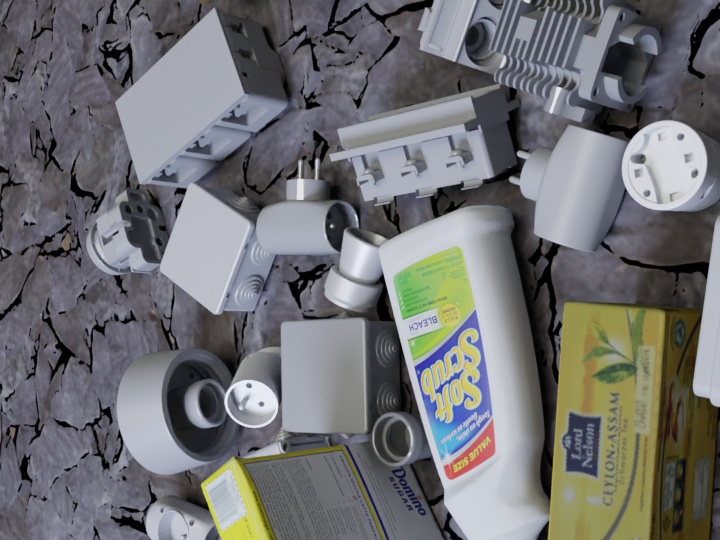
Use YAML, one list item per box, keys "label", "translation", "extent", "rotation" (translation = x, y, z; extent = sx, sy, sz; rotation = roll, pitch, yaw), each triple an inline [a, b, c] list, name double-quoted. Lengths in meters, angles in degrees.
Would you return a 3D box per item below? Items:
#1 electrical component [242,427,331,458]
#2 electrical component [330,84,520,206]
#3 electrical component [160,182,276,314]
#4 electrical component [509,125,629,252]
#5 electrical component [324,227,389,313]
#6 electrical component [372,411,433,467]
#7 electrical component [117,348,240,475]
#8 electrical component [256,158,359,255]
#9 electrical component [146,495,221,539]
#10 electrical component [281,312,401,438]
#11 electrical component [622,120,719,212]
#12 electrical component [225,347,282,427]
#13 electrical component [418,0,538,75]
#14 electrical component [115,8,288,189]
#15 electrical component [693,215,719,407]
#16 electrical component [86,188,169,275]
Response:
- label: "electrical component"
  translation: [-0.057, 0.177, 0.872]
  extent: [0.061, 0.062, 0.096]
  rotation: [-29, 69, 35]
- label: "electrical component"
  translation: [0.051, -0.090, 0.793]
  extent: [0.121, 0.079, 0.063]
  rotation: [-8, 105, 40]
- label: "electrical component"
  translation: [-0.120, -0.019, 0.945]
  extent: [0.100, 0.048, 0.099]
  rotation: [34, 109, 36]
- label: "electrical component"
  translation: [0.137, -0.061, 0.734]
  extent: [0.079, 0.043, 0.077]
  rotation: [25, 103, 39]
- label: "electrical component"
  translation: [0.000, 0.000, 0.845]
  extent: [0.045, 0.045, 0.055]
  rotation: [32, 108, 37]
- label: "electrical component"
  translation: [0.038, 0.125, 0.805]
  extent: [0.040, 0.046, 0.040]
  rotation: [-3, 86, 40]
- label: "electrical component"
  translation: [-0.149, 0.118, 0.927]
  extent: [0.060, 0.108, 0.108]
  rotation: [-15, 78, 32]
- label: "electrical component"
  translation: [-0.043, -0.052, 0.885]
  extent: [0.077, 0.043, 0.079]
  rotation: [0, 87, 40]
- label: "electrical component"
  translation: [-0.153, 0.250, 0.961]
  extent: [0.077, 0.044, 0.079]
  rotation: [11, 95, 40]
- label: "electrical component"
  translation: [-0.014, 0.083, 0.850]
  extent: [0.100, 0.048, 0.099]
  rotation: [-5, 84, 39]
- label: "electrical component"
  translation: [0.201, -0.063, 0.677]
  extent: [0.055, 0.047, 0.055]
  rotation: [-3, 86, 40]
- label: "electrical component"
  translation: [-0.082, 0.092, 0.895]
  extent: [0.043, 0.081, 0.043]
  rotation: [3, 113, 6]
- label: "electrical component"
  translation: [0.090, -0.207, 0.767]
  extent: [0.063, 0.079, 0.121]
  rotation: [40, 114, 58]
- label: "electrical component"
  translation: [-0.141, -0.148, 0.960]
  extent: [0.150, 0.062, 0.089]
  rotation: [-33, 67, 34]
- label: "electrical component"
  translation: [0.238, 0.024, 0.621]
  extent: [0.057, 0.078, 0.113]
  rotation: [9, 94, 37]
- label: "electrical component"
  translation: [-0.223, -0.030, 1.028]
  extent: [0.057, 0.058, 0.078]
  rotation: [-29, 70, 32]
